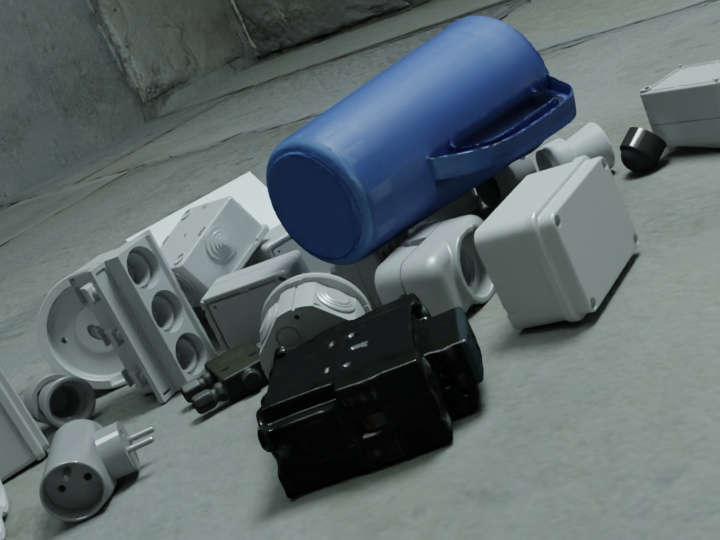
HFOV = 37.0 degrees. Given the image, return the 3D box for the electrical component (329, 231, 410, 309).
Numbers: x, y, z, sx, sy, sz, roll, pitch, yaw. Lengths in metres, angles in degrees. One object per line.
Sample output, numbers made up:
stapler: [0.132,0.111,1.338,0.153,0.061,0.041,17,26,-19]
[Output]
electrical component: [0.000,0.000,0.894,0.076,0.047,0.083,-16,18,25]

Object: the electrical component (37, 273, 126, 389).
electrical component: [-0.231,0.048,0.968,0.108,0.108,0.060,-25,10,-3]

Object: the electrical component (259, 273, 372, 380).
electrical component: [-0.030,0.047,0.737,0.080,0.080,0.051,-21,22,10]

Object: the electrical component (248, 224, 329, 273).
electrical component: [-0.061,-0.010,0.983,0.096,0.061,0.061,-32,18,-27]

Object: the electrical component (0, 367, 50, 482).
electrical component: [-0.313,0.109,0.879,0.056,0.108,0.109,-33,19,-21]

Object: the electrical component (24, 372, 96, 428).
electrical component: [-0.255,0.110,0.909,0.045,0.045,0.055,-34,19,-31]

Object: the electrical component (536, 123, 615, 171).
electrical component: [0.188,-0.098,0.942,0.055,0.045,0.045,-27,17,-6]

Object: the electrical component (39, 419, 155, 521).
electrical component: [-0.179,0.130,0.746,0.079,0.043,0.077,-24,16,-4]

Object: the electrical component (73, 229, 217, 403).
electrical component: [-0.178,0.040,0.886,0.063,0.121,0.078,-16,18,34]

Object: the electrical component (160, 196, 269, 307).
electrical component: [-0.140,-0.016,0.957,0.100,0.048,0.099,-9,42,54]

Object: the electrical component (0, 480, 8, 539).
electrical component: [-0.287,0.178,0.728,0.074,0.052,0.138,-26,17,-8]

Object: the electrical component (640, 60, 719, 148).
electrical component: [0.286,-0.137,0.900,0.062,0.061,0.096,-33,19,-29]

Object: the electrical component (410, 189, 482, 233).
electrical component: [0.071,-0.071,1.010,0.080,0.051,0.080,-22,16,7]

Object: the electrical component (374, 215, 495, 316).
electrical component: [0.062,0.001,0.795,0.059,0.053,0.095,-12,20,36]

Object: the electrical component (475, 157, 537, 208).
electrical component: [0.134,-0.083,0.983,0.046,0.040,0.040,-26,15,-27]

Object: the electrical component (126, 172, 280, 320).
electrical component: [-0.142,-0.019,1.067,0.150,0.061,0.089,-33,61,-27]

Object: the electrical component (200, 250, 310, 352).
electrical component: [-0.071,0.027,0.884,0.096,0.061,0.061,-19,17,16]

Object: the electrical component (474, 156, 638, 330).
electrical component: [0.134,-0.020,0.718,0.057,0.078,0.113,-15,18,37]
